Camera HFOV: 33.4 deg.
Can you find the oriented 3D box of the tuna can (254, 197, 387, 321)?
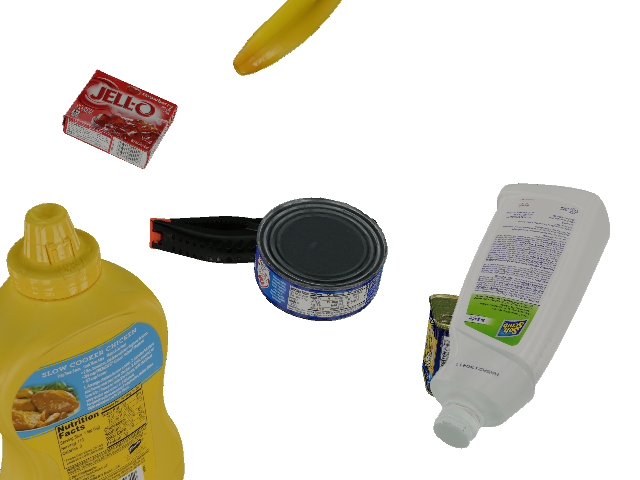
[{"bbox_3d":[-0.001,0.012,0.702,0.086,0.034,0.086,5,43,-5],"label":"tuna can"}]

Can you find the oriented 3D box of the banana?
[{"bbox_3d":[-0.012,-0.209,0.925,0.070,0.037,0.197,-17,34,39],"label":"banana"}]

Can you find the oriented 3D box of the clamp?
[{"bbox_3d":[-0.046,0.003,0.933,0.210,0.036,0.164,3,12,-3],"label":"clamp"}]

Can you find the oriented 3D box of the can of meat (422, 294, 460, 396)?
[{"bbox_3d":[0.139,0.112,1.117,0.057,0.084,0.102,6,15,0],"label":"can of meat"}]

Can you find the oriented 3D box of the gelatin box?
[{"bbox_3d":[-0.194,-0.119,1.036,0.089,0.073,0.030,25,-41,-2],"label":"gelatin box"}]

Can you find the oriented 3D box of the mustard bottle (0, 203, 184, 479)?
[{"bbox_3d":[-0.119,0.066,0.518,0.096,0.192,0.058,-25,42,-30],"label":"mustard bottle"}]

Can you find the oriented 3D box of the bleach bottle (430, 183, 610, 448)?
[{"bbox_3d":[0.148,0.059,0.859,0.103,0.068,0.250,6,46,35],"label":"bleach bottle"}]
